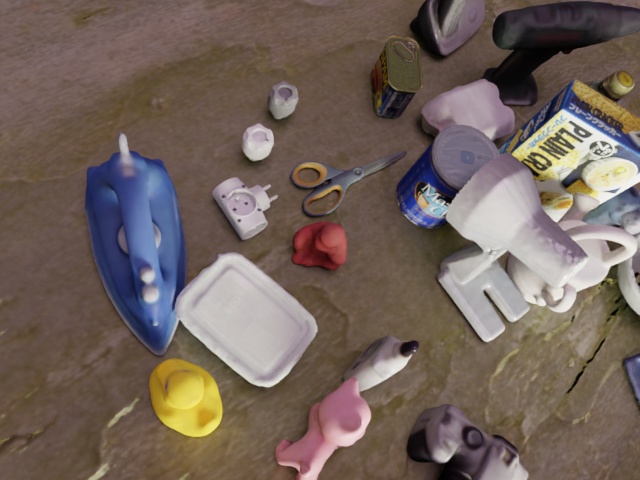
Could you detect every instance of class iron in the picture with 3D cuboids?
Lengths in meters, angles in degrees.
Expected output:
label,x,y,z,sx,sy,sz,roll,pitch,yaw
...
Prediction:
label,x,y,z,sx,sy,sz,roll,pitch,yaw
iron,-0.216,0.004,0.694,0.119,0.141,0.258,-11,74,-18

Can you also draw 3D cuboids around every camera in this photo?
label,x,y,z,sx,sy,sz,roll,pitch,yaw
camera,0.175,0.300,0.715,0.143,0.100,0.137,38,66,1

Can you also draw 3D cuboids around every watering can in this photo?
label,x,y,z,sx,sy,sz,roll,pitch,yaw
watering can,0.360,0.014,0.819,0.101,0.194,0.173,1,70,-15

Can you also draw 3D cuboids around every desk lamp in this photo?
label,x,y,z,sx,sy,sz,roll,pitch,yaw
desk lamp,0.249,0.011,0.779,0.118,0.213,0.203,-32,81,-23

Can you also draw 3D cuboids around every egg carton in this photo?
label,x,y,z,sx,sy,sz,roll,pitch,yaw
egg carton,0.241,-0.198,0.932,0.150,0.069,0.107,-25,79,-22

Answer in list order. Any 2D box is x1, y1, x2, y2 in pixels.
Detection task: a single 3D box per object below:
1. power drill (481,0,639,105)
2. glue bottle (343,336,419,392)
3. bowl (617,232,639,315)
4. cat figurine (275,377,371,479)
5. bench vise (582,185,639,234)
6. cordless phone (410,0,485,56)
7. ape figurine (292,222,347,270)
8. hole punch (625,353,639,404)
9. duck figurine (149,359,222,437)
label,x,y,z,sx,sy,sz,roll,pitch,yaw
power drill,0.368,-0.307,0.931,0.230,0.208,0.075,-3,71,-16
glue bottle,0.083,0.146,0.707,0.037,0.173,0.078,45,66,4
bowl,0.537,0.066,0.914,0.168,0.074,0.167,5,69,-13
cat figurine,0.012,0.231,0.687,0.067,0.117,0.128,41,66,3
bench vise,0.501,-0.121,0.893,0.122,0.219,0.207,-10,73,-18
cordless phone,0.242,-0.409,0.947,0.094,0.185,0.148,43,66,3
ape figurine,0.007,0.003,0.783,0.078,0.092,0.076,46,66,5
hole punch,0.532,0.205,0.852,0.101,0.091,0.108,-11,74,-19
duck figurine,-0.157,0.183,0.676,0.078,0.086,0.104,-38,83,-24
